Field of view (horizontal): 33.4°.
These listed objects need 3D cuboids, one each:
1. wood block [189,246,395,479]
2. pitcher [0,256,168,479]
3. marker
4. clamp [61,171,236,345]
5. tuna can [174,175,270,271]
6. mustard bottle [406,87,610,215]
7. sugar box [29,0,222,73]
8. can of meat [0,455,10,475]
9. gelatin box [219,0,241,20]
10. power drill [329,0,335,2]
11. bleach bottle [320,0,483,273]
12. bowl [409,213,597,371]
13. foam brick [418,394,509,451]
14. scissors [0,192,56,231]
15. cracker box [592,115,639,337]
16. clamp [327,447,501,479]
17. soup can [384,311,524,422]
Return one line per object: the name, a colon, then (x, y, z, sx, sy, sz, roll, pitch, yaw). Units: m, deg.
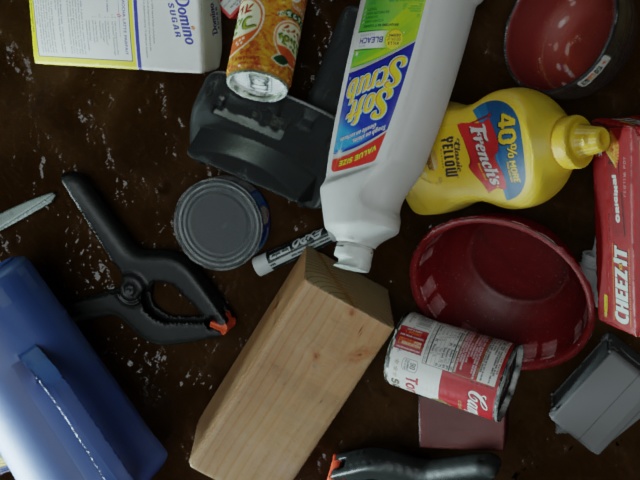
wood block: (-0.027, 0.123, 0.960, 0.090, 0.091, 0.206, 29, 107, -9)
pitcher: (-0.253, 0.140, 0.984, 0.149, 0.144, 0.243, -26, 101, 22)
marker: (-0.006, 0.001, 0.978, 0.121, 0.020, 0.020, -25, 94, 17)
clamp: (-0.177, 0.033, 1.014, 0.210, 0.036, 0.165, 16, 108, 12)
tuna can: (-0.090, -0.017, 0.986, 0.086, 0.033, 0.086, 3, 101, 13)
mustard bottle: (0.146, -0.072, 0.858, 0.192, 0.058, 0.096, -2, 97, 48)
sugar box: (-0.174, -0.200, 0.949, 0.176, 0.048, 0.093, 7, 110, 19)
can of meat: (-0.330, 0.187, 1.072, 0.084, 0.057, 0.102, -21, 96, 14)
gelatin box: (-0.080, -0.250, 0.941, 0.073, 0.030, 0.089, -44, 88, 16)
power drill: (0.033, -0.311, 0.869, 0.188, 0.057, 0.184, -22, 97, 30)
bleach bottle: (0.059, -0.097, 0.865, 0.103, 0.068, 0.251, 7, 81, 44)
bowl: (0.160, 0.033, 0.907, 0.162, 0.055, 0.162, 17, 131, 20)
foam brick: (0.130, 0.155, 0.958, 0.078, 0.053, 0.051, 0, 101, 15)
scissors: (-0.343, 0.014, 1.063, 0.202, 0.016, 0.096, -9, 100, 15)
cracker box: (0.326, -0.021, 0.827, 0.213, 0.072, 0.164, -7, 100, -11)
clamp: (0.095, 0.226, 0.976, 0.172, 0.039, 0.120, 0, 134, 28)
soup can: (0.113, 0.106, 0.905, 0.102, 0.068, 0.068, 17, 104, 20)
